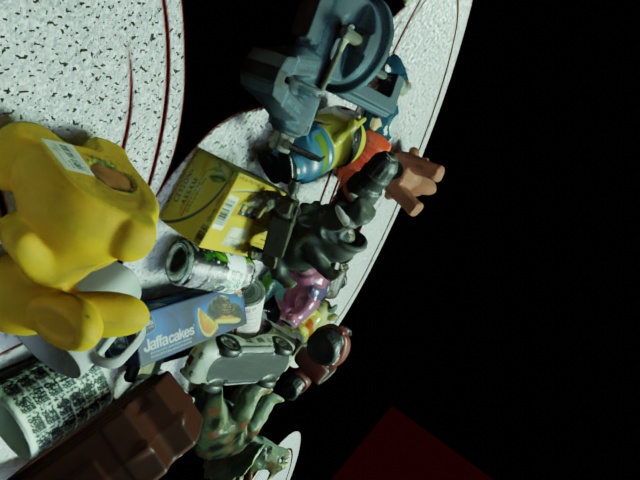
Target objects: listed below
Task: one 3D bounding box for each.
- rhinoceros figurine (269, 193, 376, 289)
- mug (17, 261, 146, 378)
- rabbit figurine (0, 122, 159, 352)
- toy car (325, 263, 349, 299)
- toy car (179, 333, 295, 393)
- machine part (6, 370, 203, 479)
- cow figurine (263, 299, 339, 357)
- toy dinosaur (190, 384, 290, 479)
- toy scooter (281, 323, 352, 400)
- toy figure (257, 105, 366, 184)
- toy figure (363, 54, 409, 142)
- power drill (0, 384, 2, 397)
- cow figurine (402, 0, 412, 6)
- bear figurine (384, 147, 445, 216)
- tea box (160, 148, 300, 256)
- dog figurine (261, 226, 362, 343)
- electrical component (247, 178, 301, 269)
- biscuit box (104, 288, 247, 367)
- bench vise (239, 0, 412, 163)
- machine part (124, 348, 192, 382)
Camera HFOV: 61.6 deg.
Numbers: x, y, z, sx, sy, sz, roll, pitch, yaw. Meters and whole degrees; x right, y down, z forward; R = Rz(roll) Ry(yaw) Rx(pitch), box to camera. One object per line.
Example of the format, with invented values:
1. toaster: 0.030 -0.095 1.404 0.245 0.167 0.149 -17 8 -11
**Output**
1. rhinoceros figurine: -0.002 -0.002 0.750 0.190 0.112 0.073 -23 -170 36
2. mug: -0.218 0.072 0.524 0.080 0.110 0.107 91 24 -44
3. rabbit figurine: -0.208 0.016 0.437 0.173 0.162 0.122 -44 173 12
4. toy car: 0.042 0.022 1.047 0.089 0.053 0.202 -7 118 -59
5. toy car: -0.112 0.175 0.784 0.201 0.056 0.073 15 105 -53
6. machine part: -0.237 0.237 0.597 0.201 0.087 0.201 -35 178 -11
7. cow figurine: -0.041 0.174 1.065 0.195 0.086 0.127 -18 142 -57
8. toy dinosaur: -0.167 0.318 0.927 0.192 0.131 0.404 -61 151 -21
9. toy scooter: 0.007 0.218 1.013 0.183 0.075 0.135 -55 160 25
10. toy figure: -0.007 -0.125 0.735 0.180 0.082 0.089 -41 154 -41
11. toy figure: 0.109 -0.224 0.882 0.064 0.058 0.154 -106 -150 -56
12. power drill: -0.367 0.206 0.411 0.232 0.086 0.207 -59 154 -2
13. cow figurine: 0.092 -0.344 0.666 0.098 0.068 0.167 -54 155 6
14. bear figurine: 0.205 -0.120 1.134 0.120 0.132 0.195 -58 153 12
15. tea box: -0.103 -0.038 0.661 0.098 0.068 0.169 -59 159 3
16. dog figurine: -0.015 0.052 0.922 0.219 0.109 0.191 -55 157 -15
17. electrical component: -0.055 -0.018 0.644 0.078 0.045 0.102 -78 -175 -55
18. biscuit box: -0.175 0.100 0.673 0.202 0.059 0.062 -13 98 -61
19. bench vise: 0.029 -0.194 0.641 0.240 0.129 0.223 9 96 -49
20. machine part: -0.205 0.149 0.737 0.139 0.039 0.084 -5 116 -61
